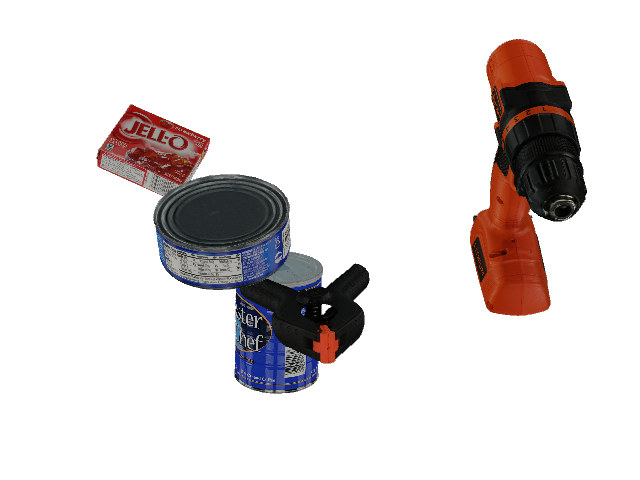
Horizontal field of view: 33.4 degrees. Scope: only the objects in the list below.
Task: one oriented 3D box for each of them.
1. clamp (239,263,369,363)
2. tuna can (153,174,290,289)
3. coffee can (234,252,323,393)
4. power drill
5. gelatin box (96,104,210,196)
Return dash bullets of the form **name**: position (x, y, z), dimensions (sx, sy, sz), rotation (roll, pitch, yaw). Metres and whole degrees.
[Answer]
- **clamp**: position (-0.016, 0.060, 0.933), dimensions (0.120, 0.039, 0.171), rotation (-8, 16, 4)
- **tuna can**: position (-0.061, -0.006, 0.679), dimensions (0.086, 0.034, 0.086), rotation (-2, 35, 1)
- **coffee can**: position (-0.050, 0.095, 1.263), dimensions (0.103, 0.140, 0.103), rotation (2, 20, -1)
- **power drill**: position (0.156, -0.032, 0.810), dimensions (0.057, 0.188, 0.184), rotation (0, 43, -1)
- **gelatin box**: position (-0.163, -0.087, 1.044), dimensions (0.089, 0.073, 0.030), rotation (24, -42, 0)
